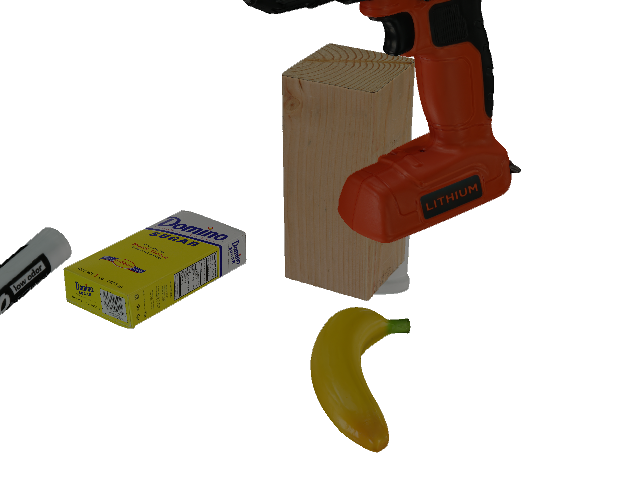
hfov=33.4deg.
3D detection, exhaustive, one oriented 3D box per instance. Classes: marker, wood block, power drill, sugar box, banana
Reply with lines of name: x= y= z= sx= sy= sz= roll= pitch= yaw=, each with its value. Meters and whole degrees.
marker: x=-0.161 y=0.034 z=0.489 sx=0.020 sy=0.020 sz=0.121 roll=0 pitch=34 yaw=39
wood block: x=0.025 y=-0.062 z=0.974 sx=0.091 sy=0.206 sz=0.090 roll=15 pitch=34 yaw=24
power drill: x=0.043 y=-0.095 z=0.577 sx=0.184 sy=0.188 sz=0.057 roll=-21 pitch=36 yaw=-24
sugar box: x=-0.167 y=0.025 z=1.100 sx=0.093 sy=0.048 sz=0.175 roll=20 pitch=35 yaw=30
banana: x=0.026 y=0.092 z=0.797 sx=0.070 sy=0.037 sz=0.197 roll=4 pitch=23 yaw=9

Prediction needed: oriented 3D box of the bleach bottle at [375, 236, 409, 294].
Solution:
bleach bottle: x=0.072 y=-0.071 z=1.226 sx=0.068 sy=0.251 sz=0.103 roll=-3 pitch=23 yaw=-18
